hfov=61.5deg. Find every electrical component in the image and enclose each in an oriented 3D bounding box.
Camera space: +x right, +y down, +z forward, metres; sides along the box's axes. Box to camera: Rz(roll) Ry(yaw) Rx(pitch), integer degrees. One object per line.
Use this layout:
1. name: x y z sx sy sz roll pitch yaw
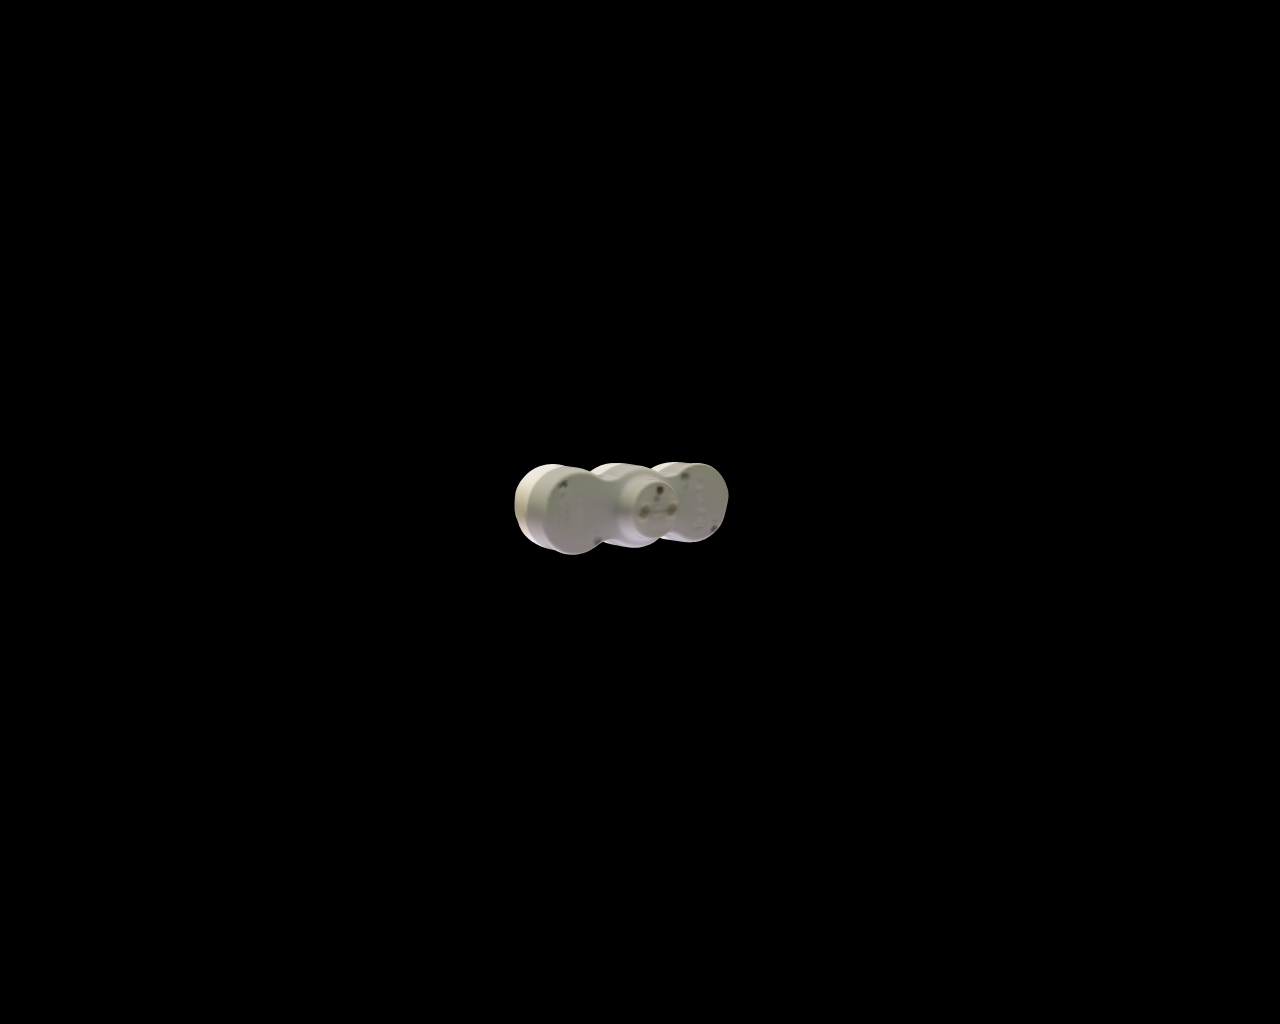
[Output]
1. electrical component: 0.001 -0.003 0.650 0.138 0.052 0.074 -4 7 -33
